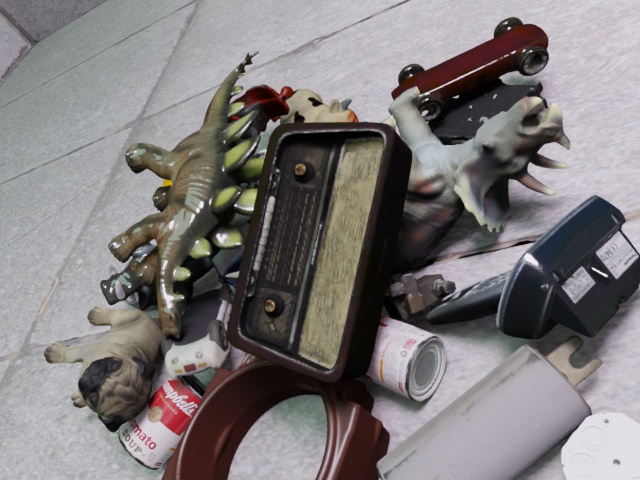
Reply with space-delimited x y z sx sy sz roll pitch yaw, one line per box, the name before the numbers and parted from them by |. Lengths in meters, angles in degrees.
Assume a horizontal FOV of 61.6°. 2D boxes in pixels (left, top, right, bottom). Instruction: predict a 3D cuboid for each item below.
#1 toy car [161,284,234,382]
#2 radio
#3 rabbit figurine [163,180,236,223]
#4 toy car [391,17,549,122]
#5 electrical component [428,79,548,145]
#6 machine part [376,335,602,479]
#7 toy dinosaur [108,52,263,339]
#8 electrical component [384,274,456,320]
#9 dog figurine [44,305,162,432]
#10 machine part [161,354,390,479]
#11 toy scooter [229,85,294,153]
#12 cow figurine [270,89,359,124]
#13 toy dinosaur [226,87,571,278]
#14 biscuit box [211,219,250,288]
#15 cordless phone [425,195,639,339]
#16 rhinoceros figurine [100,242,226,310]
toy car | -0.150 0.112 0.691 0.074 0.056 0.202 -15 16 0
radio | 0.000 0.005 0.510 0.131 0.073 0.229 10 84 28
rabbit figurine | -0.203 -0.062 0.883 0.162 0.121 0.173 -49 42 -5
toy car | 0.192 -0.215 0.694 0.202 0.053 0.089 -25 51 10
electrical component | 0.212 -0.154 0.708 0.134 0.058 0.115 13 60 43
machine part | 0.136 0.169 0.452 0.243 0.079 0.079 -39 40 -1
toy dinosaur | -0.157 -0.090 0.732 0.199 0.105 0.471 -11 57 14
electrical component | 0.094 0.056 0.579 0.078 0.045 0.102 -29 -1 -4
dog figurine | -0.238 0.155 0.691 0.191 0.121 0.172 -2 37 45
machine part | -0.048 0.218 0.537 0.202 0.087 0.201 3 55 37
toy scooter | -0.107 -0.192 0.861 0.135 0.075 0.184 -6 48 48
cow figurine | -0.004 -0.191 0.887 0.127 0.085 0.195 -40 39 8
toy dinosaur | 0.086 -0.028 0.625 0.405 0.192 0.131 -42 8 24
biscuit box | -0.060 -0.016 0.765 0.202 0.062 0.059 -46 39 -1
cordless phone | 0.196 0.041 0.525 0.146 0.088 0.184 -32 -1 -30
rhinoceros figurine | -0.222 0.045 0.789 0.190 0.111 0.073 -26 40 -13
